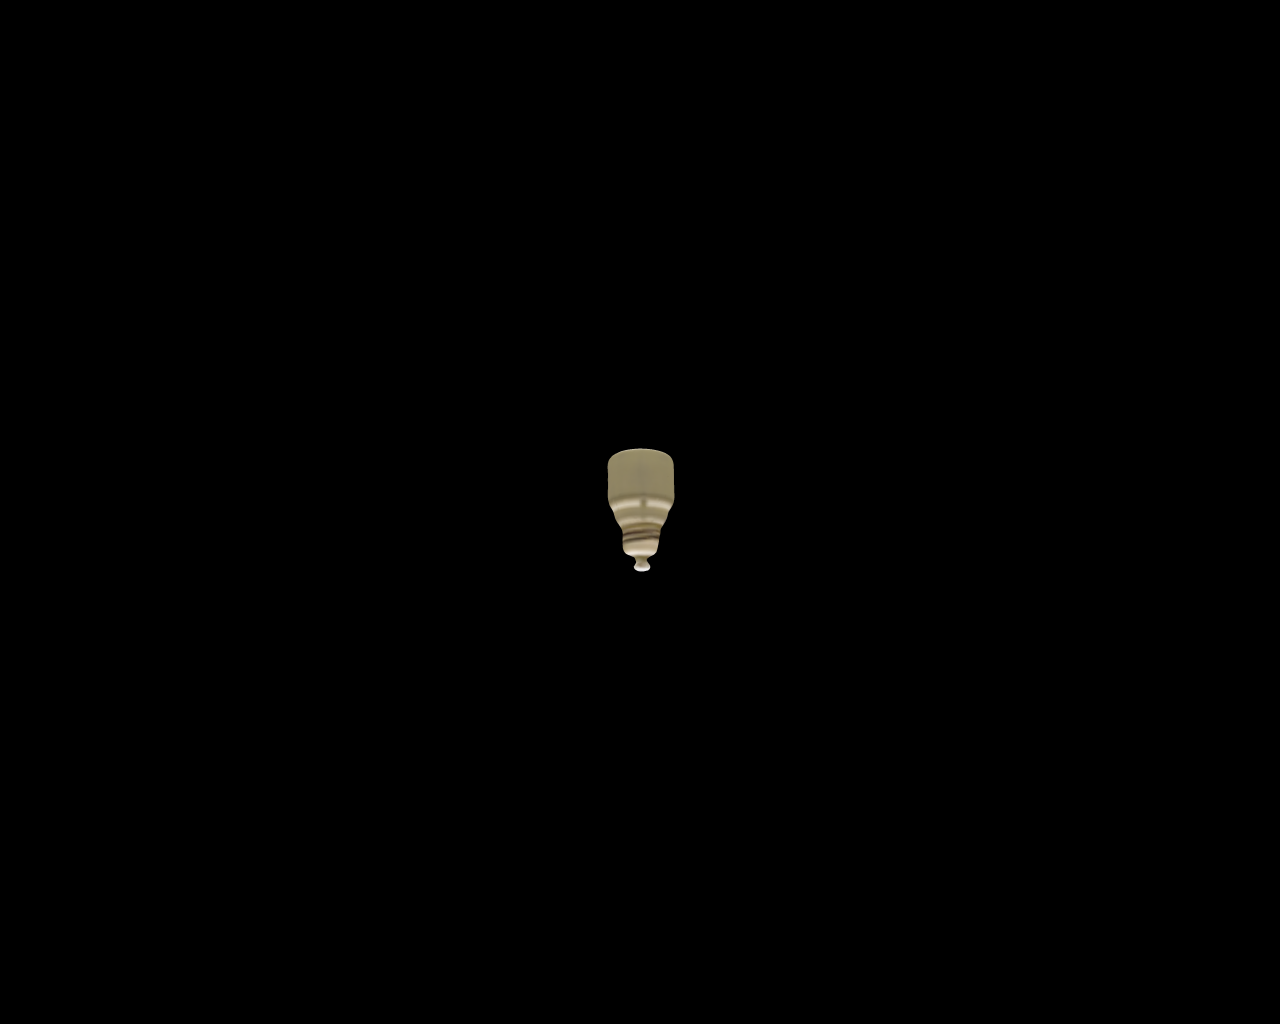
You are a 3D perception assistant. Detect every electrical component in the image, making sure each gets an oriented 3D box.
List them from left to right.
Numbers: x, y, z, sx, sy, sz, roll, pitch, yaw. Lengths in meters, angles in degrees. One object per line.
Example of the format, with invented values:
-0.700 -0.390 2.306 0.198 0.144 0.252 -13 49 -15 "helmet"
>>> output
0.001 -0.003 0.650 0.040 0.078 0.040 0 -14 0 "electrical component"
